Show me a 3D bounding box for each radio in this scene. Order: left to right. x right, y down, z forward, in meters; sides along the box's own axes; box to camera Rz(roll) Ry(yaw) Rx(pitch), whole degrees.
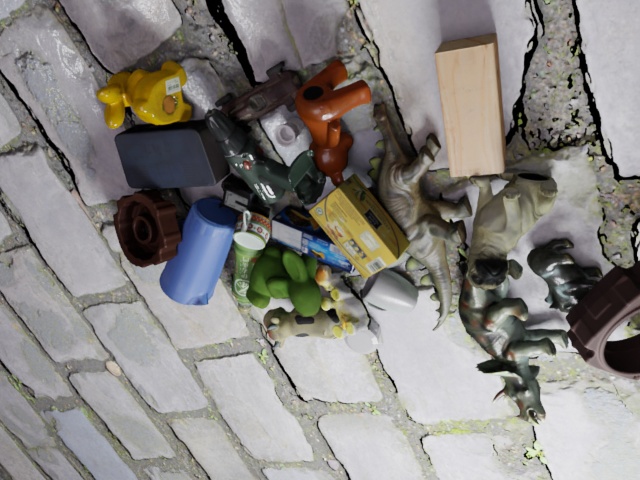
[{"bbox_3d":[-0.320,-0.183,1.154,0.230,0.073,0.130,0,119,21],"label":"radio"}]

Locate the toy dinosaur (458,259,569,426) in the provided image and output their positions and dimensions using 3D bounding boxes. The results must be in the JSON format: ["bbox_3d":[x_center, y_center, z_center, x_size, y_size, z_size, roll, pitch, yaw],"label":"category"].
[{"bbox_3d":[0.349,0.165,1.068,0.192,0.131,0.404,-28,98,39],"label":"toy dinosaur"}]

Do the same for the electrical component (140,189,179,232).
[{"bbox_3d":[-0.418,-0.036,1.294,0.115,0.058,0.134,37,126,0],"label":"electrical component"}]

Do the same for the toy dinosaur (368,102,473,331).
[{"bbox_3d":[0.184,-0.032,1.022,0.199,0.105,0.470,-16,104,38],"label":"toy dinosaur"}]

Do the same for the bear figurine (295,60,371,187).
[{"bbox_3d":[0.029,-0.202,0.984,0.132,0.120,0.195,-33,140,-6],"label":"bear figurine"}]

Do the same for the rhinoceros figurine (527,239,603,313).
[{"bbox_3d":[0.462,0.088,0.994,0.112,0.073,0.190,-34,103,33],"label":"rhinoceros figurine"}]

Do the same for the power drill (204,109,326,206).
[{"bbox_3d":[-0.101,-0.145,1.017,0.208,0.086,0.231,14,151,35],"label":"power drill"}]

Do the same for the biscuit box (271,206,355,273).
[{"bbox_3d":[-0.002,-0.003,1.109,0.203,0.063,0.059,22,132,23],"label":"biscuit box"}]

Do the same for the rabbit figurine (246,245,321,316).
[{"bbox_3d":[-0.056,0.091,1.176,0.170,0.121,0.159,29,110,34],"label":"rabbit figurine"}]

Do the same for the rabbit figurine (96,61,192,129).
[{"bbox_3d":[-0.366,-0.285,1.078,0.173,0.162,0.121,26,141,28],"label":"rabbit figurine"}]

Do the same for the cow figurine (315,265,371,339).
[{"bbox_3d":[0.054,0.127,1.179,0.068,0.098,0.167,-35,72,42],"label":"cow figurine"}]

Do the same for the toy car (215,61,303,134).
[{"bbox_3d":[-0.121,-0.263,1.034,0.202,0.053,0.089,-19,114,30],"label":"toy car"}]

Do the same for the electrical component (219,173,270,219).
[{"bbox_3d":[-0.156,-0.086,1.158,0.119,0.048,0.074,20,126,10],"label":"electrical component"}]

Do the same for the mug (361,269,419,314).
[{"bbox_3d":[0.148,0.119,1.142,0.107,0.081,0.109,26,130,-2],"label":"mug"}]

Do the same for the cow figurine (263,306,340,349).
[{"bbox_3d":[-0.039,0.191,1.233,0.195,0.127,0.085,0,117,20],"label":"cow figurine"}]

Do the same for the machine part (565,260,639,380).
[{"bbox_3d":[0.556,0.143,0.931,0.201,0.087,0.201,20,121,-20],"label":"machine part"}]

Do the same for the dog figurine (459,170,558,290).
[{"bbox_3d":[0.329,-0.016,0.931,0.172,0.121,0.190,-7,116,-16],"label":"dog figurine"}]

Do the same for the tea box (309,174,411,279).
[{"bbox_3d":[0.073,-0.024,0.991,0.169,0.068,0.098,53,134,-4],"label":"tea box"}]

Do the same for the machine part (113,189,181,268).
[{"bbox_3d":[-0.382,-0.025,1.189,0.180,0.056,0.179,9,107,32],"label":"machine part"}]
